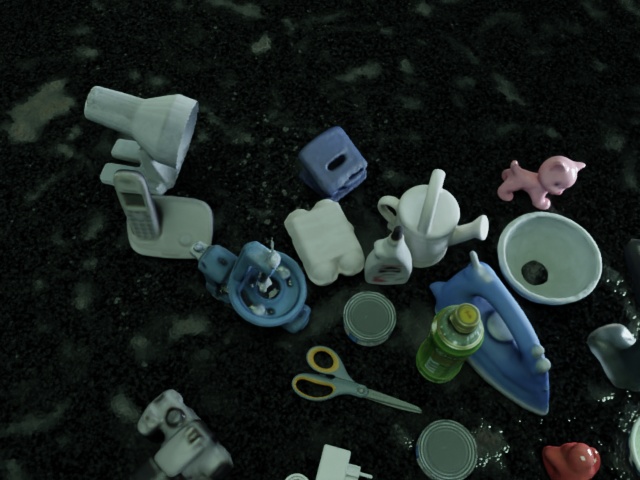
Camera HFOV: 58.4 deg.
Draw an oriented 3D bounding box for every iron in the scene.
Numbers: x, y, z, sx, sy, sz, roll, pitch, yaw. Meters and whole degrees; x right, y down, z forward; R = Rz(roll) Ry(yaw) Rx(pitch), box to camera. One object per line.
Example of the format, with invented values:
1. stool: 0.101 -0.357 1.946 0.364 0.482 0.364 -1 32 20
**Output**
1. iron: 0.282 0.137 0.868 0.119 0.141 0.258 -27 66 -14

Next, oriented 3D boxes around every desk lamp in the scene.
1. desk lamp: -0.300 -0.171 0.985 0.203 0.213 0.118 10 63 5

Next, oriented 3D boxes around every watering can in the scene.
1. watering can: 0.182 -0.040 0.931 0.173 0.194 0.101 -1 62 -1

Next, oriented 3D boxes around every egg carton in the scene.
1. egg carton: 0.009 0.003 0.977 0.107 0.069 0.150 -22 64 -11

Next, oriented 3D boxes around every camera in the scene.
1. camera: -0.214 0.304 0.799 0.143 0.101 0.137 41 69 19

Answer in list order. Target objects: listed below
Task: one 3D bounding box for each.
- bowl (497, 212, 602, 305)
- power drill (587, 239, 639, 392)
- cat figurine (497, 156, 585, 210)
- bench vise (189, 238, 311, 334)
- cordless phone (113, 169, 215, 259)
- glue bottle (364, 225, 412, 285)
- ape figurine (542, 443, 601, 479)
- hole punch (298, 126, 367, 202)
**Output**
1. bowl: 0.372 0.041 0.957 0.167 0.075 0.167 0 62 0
2. power drill: 0.478 0.135 0.833 0.076 0.208 0.229 -21 64 -11
3. cat figurine: 0.393 -0.114 1.015 0.127 0.118 0.067 13 63 7
4. bench vise: -0.115 0.057 0.862 0.207 0.220 0.121 11 63 6
5. cordless phone: -0.254 -0.046 0.936 0.147 0.185 0.094 2 62 1
6. glue bottle: 0.113 0.022 0.909 0.078 0.173 0.037 -3 62 -2
7. ape figurine: 0.357 0.311 0.805 0.077 0.092 0.076 21 64 10
8. hole punch: 0.026 -0.137 1.039 0.109 0.091 0.101 -39 69 -19
